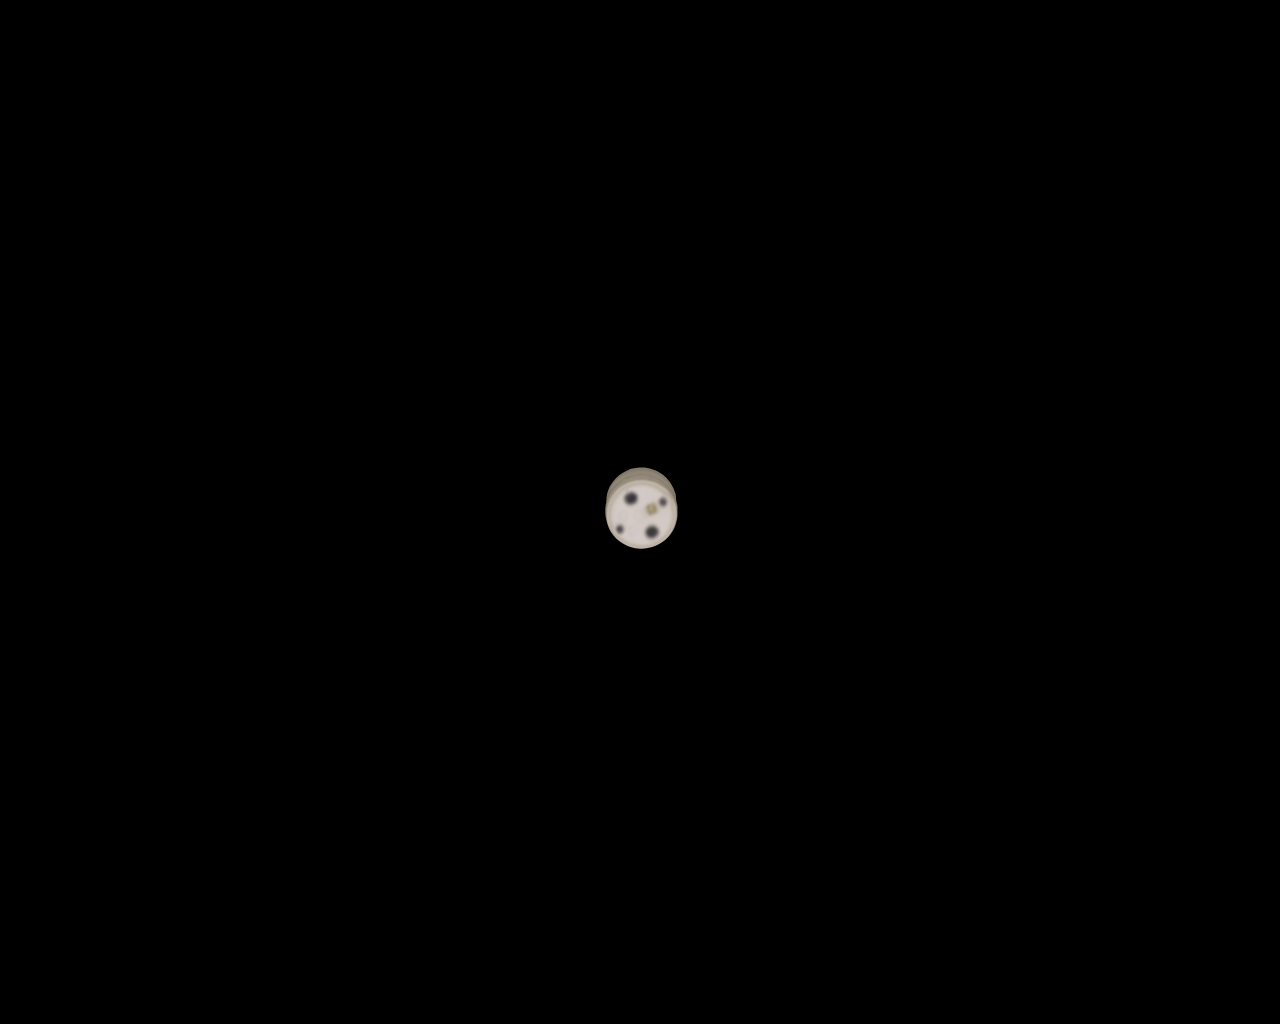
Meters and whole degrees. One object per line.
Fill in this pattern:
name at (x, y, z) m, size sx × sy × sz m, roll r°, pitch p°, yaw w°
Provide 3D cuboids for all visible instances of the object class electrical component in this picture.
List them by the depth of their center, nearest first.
electrical component at (0.001, -0.003, 0.650) m, size 0.045 × 0.044 × 0.055 m, roll 0°, pitch 9°, yaw 0°
